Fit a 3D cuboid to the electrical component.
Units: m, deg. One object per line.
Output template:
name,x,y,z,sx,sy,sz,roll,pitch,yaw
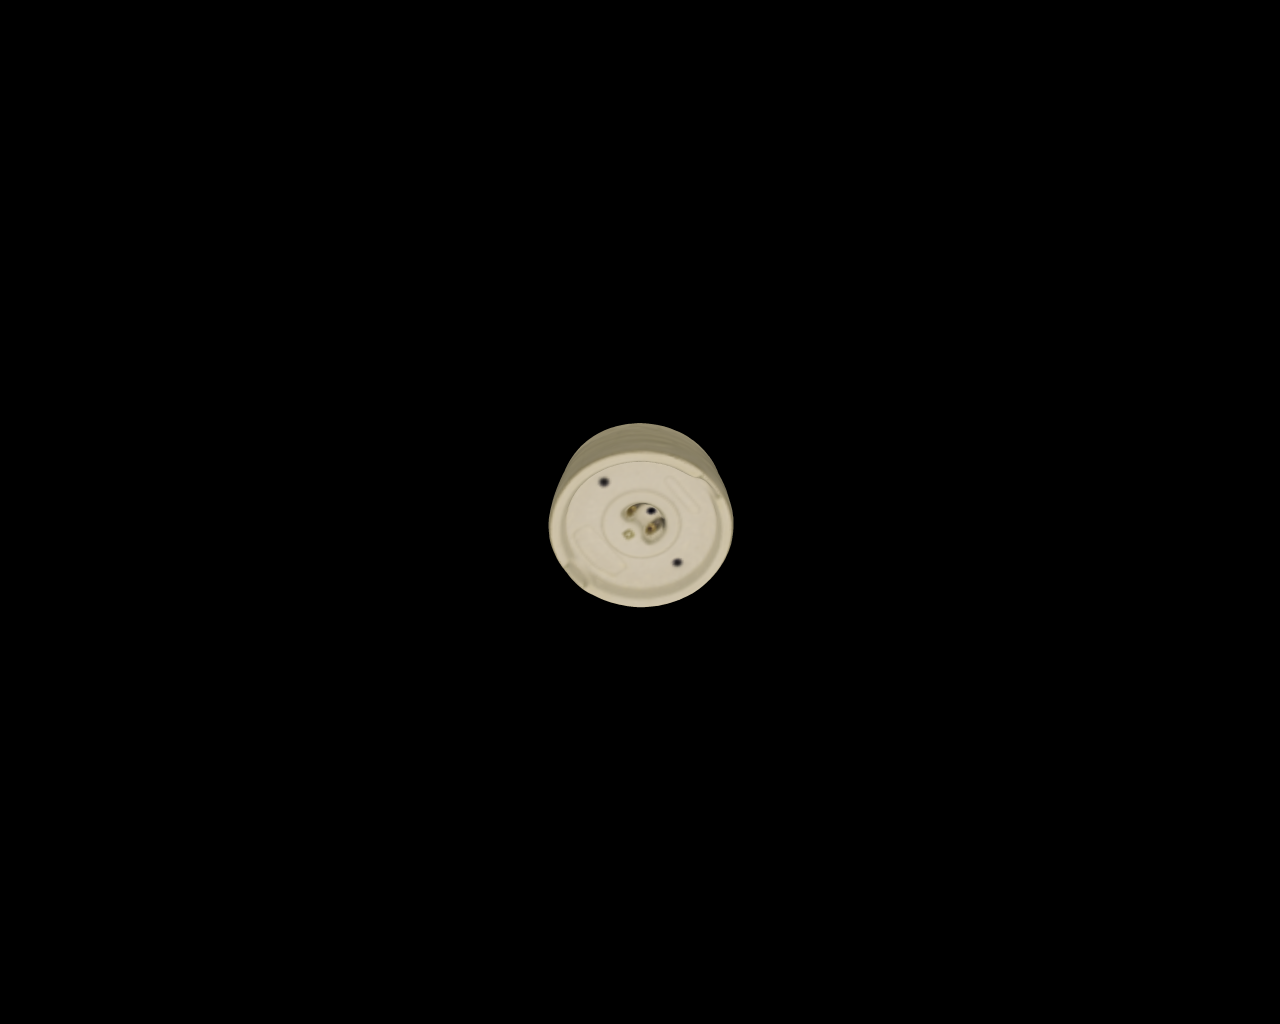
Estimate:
electrical component,0.001,-0.003,0.650,0.108,0.108,0.060,0,30,0
